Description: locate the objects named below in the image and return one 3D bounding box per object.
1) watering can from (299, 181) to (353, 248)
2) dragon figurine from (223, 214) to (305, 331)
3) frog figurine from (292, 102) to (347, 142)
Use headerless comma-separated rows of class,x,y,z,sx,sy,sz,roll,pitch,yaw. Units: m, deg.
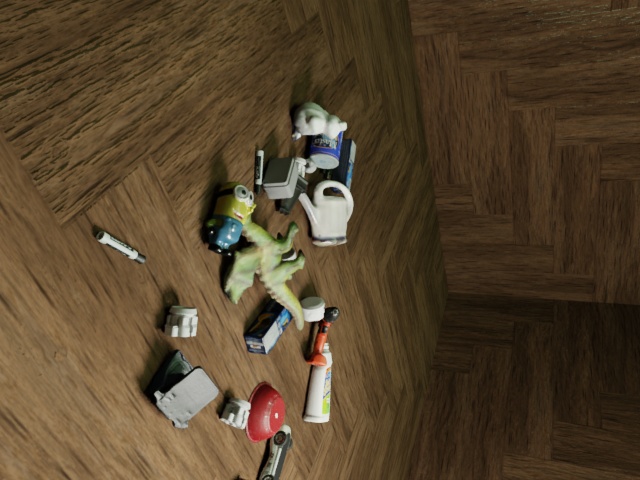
watering can,0.005,-0.086,1.703,0.349,0.104,0.224,-4,94,-52
dragon figurine,-0.154,0.088,1.345,0.245,0.122,0.407,-19,103,-41
frog figurine,-0.001,-0.369,1.598,0.139,0.159,0.121,-40,126,-59
